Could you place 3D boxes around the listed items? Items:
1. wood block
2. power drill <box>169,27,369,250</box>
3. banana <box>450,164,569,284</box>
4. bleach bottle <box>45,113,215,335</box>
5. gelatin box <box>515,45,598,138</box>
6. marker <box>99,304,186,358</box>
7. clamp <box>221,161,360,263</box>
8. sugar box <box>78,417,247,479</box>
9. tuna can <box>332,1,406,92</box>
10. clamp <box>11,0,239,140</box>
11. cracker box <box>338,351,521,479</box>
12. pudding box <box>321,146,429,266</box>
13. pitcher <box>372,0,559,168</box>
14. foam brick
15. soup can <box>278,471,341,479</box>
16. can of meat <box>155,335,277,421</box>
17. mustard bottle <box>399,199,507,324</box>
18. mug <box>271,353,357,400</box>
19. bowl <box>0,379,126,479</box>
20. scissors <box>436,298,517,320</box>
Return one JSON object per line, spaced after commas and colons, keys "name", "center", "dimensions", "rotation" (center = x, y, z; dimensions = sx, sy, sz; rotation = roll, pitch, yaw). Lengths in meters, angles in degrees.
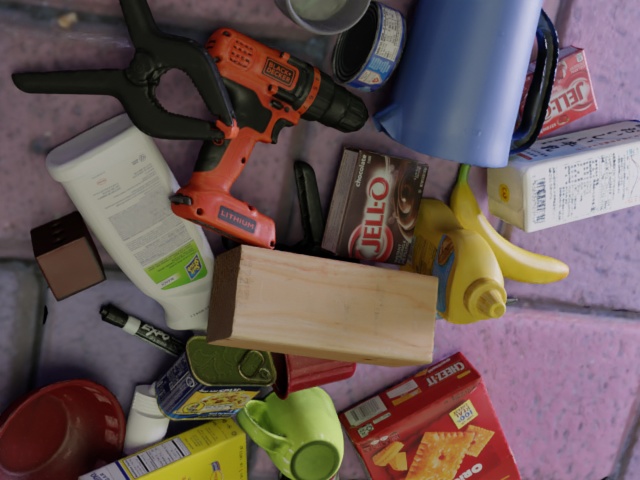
{"name": "wood block", "center": [0.002, 0.069, 1.050], "dimensions": [0.205, 0.091, 0.090], "rotation": [10, 78, -21]}
{"name": "power drill", "center": [-0.052, -0.088, 1.030], "dimensions": [0.184, 0.057, 0.187], "rotation": [23, 82, -28]}
{"name": "banana", "center": [0.201, 0.001, 1.183], "dimensions": [0.069, 0.037, 0.197], "rotation": [-45, 117, 4]}
{"name": "bleach bottle", "center": [-0.166, 0.005, 1.055], "dimensions": [0.102, 0.068, 0.251], "rotation": [-29, 119, -9]}
{"name": "gelatin box", "center": [0.246, -0.156, 1.136], "dimensions": [0.089, 0.030, 0.073], "rotation": [-24, 117, -7]}
{"name": "marker", "center": [-0.177, 0.099, 1.114], "dimensions": [0.121, 0.020, 0.020], "rotation": [31, 100, -25]}
{"name": "clamp", "center": [-0.007, 0.001, 1.117], "dimensions": [0.171, 0.039, 0.120], "rotation": [37, 97, -30]}
{"name": "sugar box", "center": [-0.162, 0.259, 1.127], "dimensions": [0.176, 0.048, 0.093], "rotation": [-22, 131, -29]}
{"name": "tuna can", "center": [0.047, -0.187, 1.030], "dimensions": [0.033, 0.086, 0.086], "rotation": [16, 106, -25]}
{"name": "clamp", "center": [-0.167, -0.149, 0.963], "dimensions": [0.210, 0.036, 0.165], "rotation": [43, 100, 4]}
{"name": "cracker box", "center": [0.138, 0.260, 1.249], "dimensions": [0.164, 0.072, 0.213], "rotation": [-27, 118, -5]}
{"name": "pudding box", "center": [0.057, -0.034, 1.103], "dimensions": [0.089, 0.039, 0.113], "rotation": [8, 96, -33]}
{"name": "pitcher", "center": [0.157, -0.197, 1.042], "dimensions": [0.145, 0.149, 0.243], "rotation": [19, 105, 19]}
{"name": "foam brick", "center": [-0.242, 0.014, 1.026], "dimensions": [0.053, 0.078, 0.051], "rotation": [-25, 116, -9]}
{"name": "soup can", "center": [-0.001, 0.303, 1.225], "dimensions": [0.068, 0.068, 0.102], "rotation": [-23, 117, -8]}
{"name": "can of meat", "center": [-0.110, 0.145, 1.107], "dimensions": [0.101, 0.057, 0.084], "rotation": [6, 142, -37]}
{"name": "mustard bottle", "center": [0.138, 0.032, 1.087], "dimensions": [0.058, 0.192, 0.096], "rotation": [1, 111, -19]}
{"name": "mug", "center": [-0.014, 0.123, 1.144], "dimensions": [0.081, 0.093, 0.117], "rotation": [-11, 145, -19]}
{"name": "bowl", "center": [-0.279, 0.208, 1.086], "dimensions": [0.161, 0.055, 0.162], "rotation": [-21, 121, -40]}
{"name": "scissors", "center": [0.123, 0.097, 1.209], "dimensions": [0.201, 0.016, 0.096], "rotation": [9, 109, -21]}
